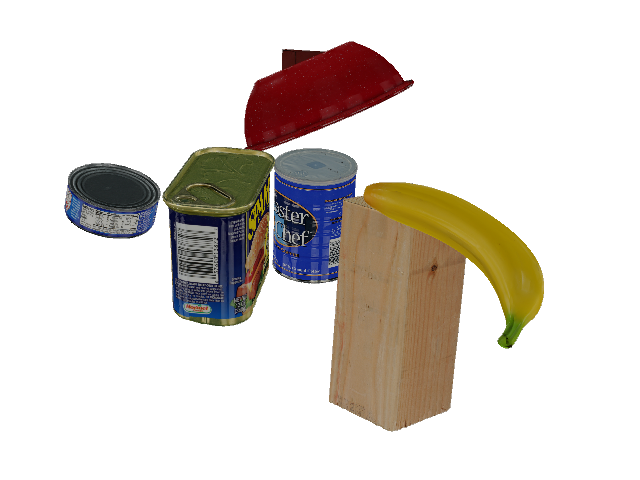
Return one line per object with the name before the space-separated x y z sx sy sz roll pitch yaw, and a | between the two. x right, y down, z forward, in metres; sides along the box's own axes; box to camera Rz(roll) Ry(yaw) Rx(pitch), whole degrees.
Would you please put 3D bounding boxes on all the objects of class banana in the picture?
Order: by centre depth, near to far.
banana | 0.110 0.002 0.812 0.069 0.037 0.198 -15 41 -26

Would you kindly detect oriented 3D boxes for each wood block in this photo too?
wood block | 0.075 0.064 1.027 0.090 0.206 0.090 -11 21 -43

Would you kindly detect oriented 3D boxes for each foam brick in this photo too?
foam brick | 0.001 -0.180 1.161 0.078 0.051 0.053 0 11 -16

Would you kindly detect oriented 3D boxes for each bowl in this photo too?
bowl | -0.004 -0.129 0.921 0.162 0.055 0.162 -22 9 4

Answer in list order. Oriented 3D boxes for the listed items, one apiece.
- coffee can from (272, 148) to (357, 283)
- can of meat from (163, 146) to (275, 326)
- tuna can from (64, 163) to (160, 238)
coffee can | -0.008 -0.032 1.335 0.103 0.140 0.103 2 27 -1
can of meat | -0.064 -0.004 0.697 0.057 0.084 0.102 5 26 7
tuna can | -0.194 -0.037 0.995 0.086 0.034 0.086 12 29 -7
